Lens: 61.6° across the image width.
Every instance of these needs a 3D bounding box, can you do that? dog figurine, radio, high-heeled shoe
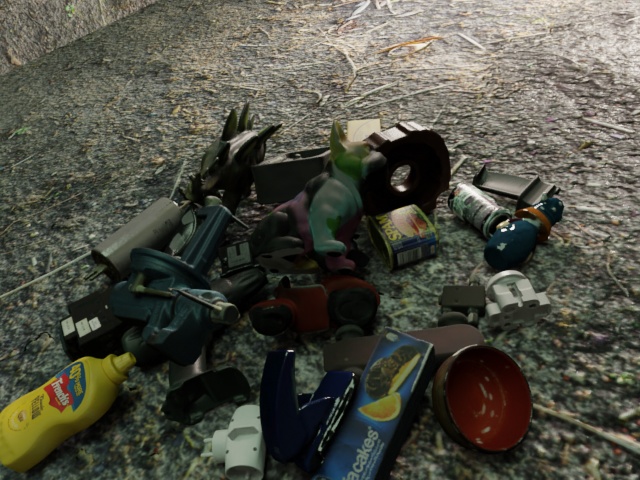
[{"bbox_3d":[0.000,-0.063,0.788,0.192,0.108,0.219,-1,64,20],"label":"dog figurine"},{"bbox_3d":[-0.031,-0.123,0.976,0.131,0.073,0.229,-6,12,14],"label":"radio"},{"bbox_3d":[-0.244,0.025,0.962,0.145,0.086,0.249,-47,19,8],"label":"high-heeled shoe"}]

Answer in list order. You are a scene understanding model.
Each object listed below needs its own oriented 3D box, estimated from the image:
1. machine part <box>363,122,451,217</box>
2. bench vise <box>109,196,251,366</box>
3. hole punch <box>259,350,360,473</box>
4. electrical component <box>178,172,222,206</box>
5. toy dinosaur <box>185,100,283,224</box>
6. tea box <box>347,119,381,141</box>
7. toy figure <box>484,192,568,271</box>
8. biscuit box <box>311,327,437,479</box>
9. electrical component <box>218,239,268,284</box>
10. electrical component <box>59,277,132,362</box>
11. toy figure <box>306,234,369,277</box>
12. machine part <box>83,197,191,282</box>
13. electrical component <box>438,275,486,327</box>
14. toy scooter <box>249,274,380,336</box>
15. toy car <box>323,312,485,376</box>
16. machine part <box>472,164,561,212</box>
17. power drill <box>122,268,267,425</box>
[{"bbox_3d":[0.133,-0.109,0.896,0.179,0.179,0.056,-21,36,-8],"label":"machine part"},{"bbox_3d":[-0.177,0.039,0.725,0.224,0.128,0.240,-7,51,44],"label":"bench vise"},{"bbox_3d":[-0.029,0.180,0.584,0.116,0.092,0.142,-64,11,-19],"label":"hole punch"},{"bbox_3d":[-0.249,-0.109,1.123,0.078,0.045,0.102,-29,40,-20],"label":"electrical component"},{"bbox_3d":[-0.159,-0.138,0.955,0.105,0.198,0.471,27,26,-7],"label":"toy dinosaur"},{"bbox_3d":[0.085,-0.146,1.012,0.068,0.098,0.170,-3,37,7],"label":"tea box"},{"bbox_3d":[0.307,-0.015,0.803,0.154,0.064,0.058,-36,28,-24],"label":"toy figure"},{"bbox_3d":[0.059,0.198,0.574,0.059,0.062,0.202,18,65,26],"label":"biscuit box"},{"bbox_3d":[-0.131,0.030,0.909,0.075,0.047,0.119,-13,39,1],"label":"electrical component"},{"bbox_3d":[-0.339,0.131,0.845,0.134,0.058,0.115,-28,37,-15],"label":"electrical component"},{"bbox_3d":[0.001,-0.005,0.873,0.082,0.089,0.180,-26,36,-22],"label":"toy figure"},{"bbox_3d":[-0.330,-0.003,0.994,0.079,0.079,0.243,18,47,35],"label":"machine part"},{"bbox_3d":[0.198,0.084,0.749,0.063,0.021,0.094,0,41,19],"label":"electrical component"},{"bbox_3d":[-0.012,0.087,0.774,0.184,0.075,0.135,-7,11,-8],"label":"toy scooter"},{"bbox_3d":[0.105,0.144,0.679,0.202,0.053,0.089,-10,40,5],"label":"toy car"},{"bbox_3d":[0.323,-0.086,0.908,0.139,0.039,0.084,26,59,39],"label":"machine part"},{"bbox_3d":[-0.160,0.139,0.756,0.232,0.085,0.207,-23,42,-8],"label":"power drill"}]
